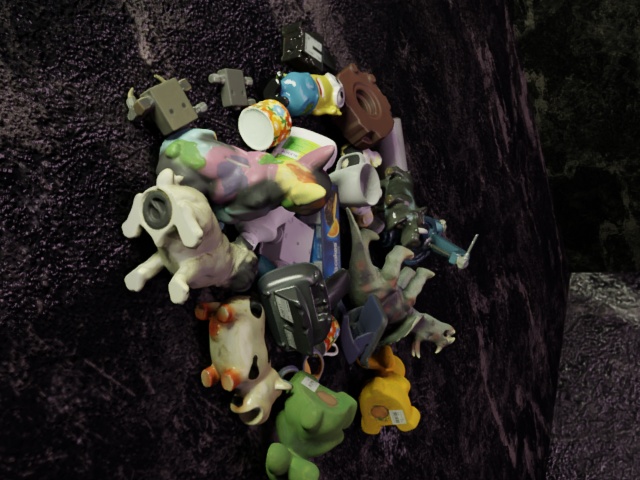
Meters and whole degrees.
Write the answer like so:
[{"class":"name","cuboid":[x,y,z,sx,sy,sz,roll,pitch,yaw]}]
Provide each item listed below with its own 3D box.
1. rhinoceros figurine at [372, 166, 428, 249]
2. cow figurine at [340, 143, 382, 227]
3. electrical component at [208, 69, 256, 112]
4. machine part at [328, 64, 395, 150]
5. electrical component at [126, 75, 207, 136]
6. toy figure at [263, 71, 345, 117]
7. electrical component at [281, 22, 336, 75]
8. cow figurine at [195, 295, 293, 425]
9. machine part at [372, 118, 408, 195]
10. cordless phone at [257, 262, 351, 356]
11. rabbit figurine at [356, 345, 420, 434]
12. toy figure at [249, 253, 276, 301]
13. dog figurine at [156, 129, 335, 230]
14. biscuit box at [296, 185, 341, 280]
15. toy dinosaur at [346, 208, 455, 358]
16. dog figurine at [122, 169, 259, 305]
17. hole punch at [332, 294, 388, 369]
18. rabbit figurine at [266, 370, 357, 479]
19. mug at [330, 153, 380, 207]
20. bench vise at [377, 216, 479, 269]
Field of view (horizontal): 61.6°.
[{"class":"rhinoceros figurine","cuboid":[0.174,-0.068,1.149,0.112,0.073,0.190,14,54,-25]},{"class":"cow figurine","cuboid":[0.077,-0.114,1.118,0.098,0.068,0.167,20,66,-47]},{"class":"electrical component","cuboid":[-0.138,-0.237,0.854,0.094,0.021,0.063,-17,101,-56]},{"class":"machine part","cuboid":[0.082,-0.275,1.111,0.179,0.056,0.179,25,52,-37]},{"class":"electrical component","cuboid":[-0.208,-0.182,0.719,0.078,0.045,0.102,58,43,-22]},{"class":"toy figure","cuboid":[-0.029,-0.263,0.970,0.180,0.089,0.082,-20,117,-46]},{"class":"electrical component","cuboid":[-0.020,-0.353,1.020,0.119,0.048,0.074,8,80,-56]},{"class":"cow figurine","cuboid":[-0.109,0.178,0.799,0.127,0.086,0.194,-10,93,-50]},{"class":"machine part","cuboid":[0.160,-0.192,1.243,0.079,0.079,0.243,-19,102,-55]},{"class":"cordless phone","cuboid":[-0.006,0.080,0.859,0.184,0.089,0.146,-42,131,-40]},{"class":"rabbit figurine","cuboid":[0.133,0.300,1.138,0.162,0.122,0.173,63,26,-14]},{"class":"toy figure","cuboid":[-0.079,0.090,0.875,0.064,0.058,0.154,-40,126,-16]},{"class":"dog figurine","cuboid":[-0.089,-0.090,0.736,0.191,0.219,0.108,43,49,-46]},{"class":"biscuit box","cuboid":[-0.002,-0.003,0.994,0.062,0.059,0.202,4,83,-56]},{"class":"toy dinosaur","cuboid":[0.128,0.108,1.128,0.404,0.131,0.192,36,75,-34]},{"class":"dog figurine","cuboid":[-0.154,-0.006,0.727,0.190,0.121,0.172,-13,121,-61]},{"class":"hole punch","cuboid":[0.059,0.163,1.017,0.092,0.142,0.115,14,110,-17]},{"class":"rabbit figurine","cuboid":[-0.026,0.320,0.840,0.170,0.121,0.159,-64,180,9]},{"class":"mug","cuboid":[0.051,-0.112,1.044,0.080,0.107,0.109,2,81,-56]},{"class":"bench vise","cuboid":[0.256,0.005,1.240,0.223,0.241,0.128,6,108,-43]}]
